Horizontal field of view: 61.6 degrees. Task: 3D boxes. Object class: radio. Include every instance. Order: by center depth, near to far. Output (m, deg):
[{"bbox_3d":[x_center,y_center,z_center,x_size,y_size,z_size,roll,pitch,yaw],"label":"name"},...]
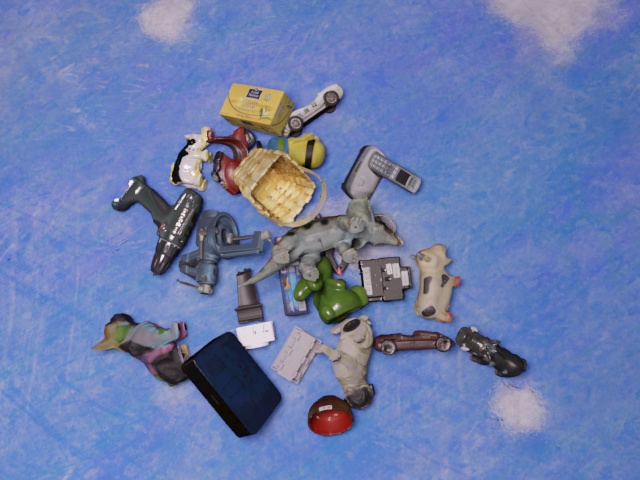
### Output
[{"bbox_3d":[-0.206,0.340,1.283,0.229,0.073,0.131,53,46,-6],"label":"radio"}]

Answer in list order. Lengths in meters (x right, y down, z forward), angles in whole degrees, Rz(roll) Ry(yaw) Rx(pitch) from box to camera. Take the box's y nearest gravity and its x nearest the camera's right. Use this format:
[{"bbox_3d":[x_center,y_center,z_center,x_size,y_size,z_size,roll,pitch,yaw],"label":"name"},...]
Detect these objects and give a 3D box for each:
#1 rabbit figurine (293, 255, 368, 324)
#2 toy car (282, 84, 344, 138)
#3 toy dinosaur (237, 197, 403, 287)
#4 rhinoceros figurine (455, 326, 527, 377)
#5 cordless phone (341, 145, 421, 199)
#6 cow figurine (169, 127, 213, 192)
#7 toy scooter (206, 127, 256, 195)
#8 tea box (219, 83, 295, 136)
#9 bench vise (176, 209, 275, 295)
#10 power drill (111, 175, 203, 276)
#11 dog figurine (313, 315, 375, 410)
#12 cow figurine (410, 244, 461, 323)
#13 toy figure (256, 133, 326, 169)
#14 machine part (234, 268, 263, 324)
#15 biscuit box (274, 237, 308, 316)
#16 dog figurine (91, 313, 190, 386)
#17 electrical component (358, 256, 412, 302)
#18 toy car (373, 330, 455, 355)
[{"bbox_3d":[0.007,0.120,1.326,0.121,0.159,0.170,-42,67,37],"label":"rabbit figurine"},{"bbox_3d":[-0.024,-0.336,1.417,0.202,0.073,0.056,-36,89,-6],"label":"toy car"},{"bbox_3d":[-0.007,0.002,1.293,0.405,0.192,0.131,-15,107,0],"label":"toy dinosaur"},{"bbox_3d":[0.419,0.280,1.335,0.190,0.112,0.073,32,85,-6],"label":"rhinoceros figurine"},{"bbox_3d":[0.159,-0.146,1.397,0.184,0.089,0.146,28,82,-2],"label":"cordless phone"},{"bbox_3d":[-0.332,-0.217,1.397,0.098,0.068,0.167,9,81,5],"label":"cow figurine"},{"bbox_3d":[-0.237,-0.212,1.371,0.135,0.075,0.184,17,75,-41],"label":"toy scooter"},{"bbox_3d":[-0.162,-0.336,1.381,0.170,0.068,0.098,16,80,29],"label":"tea box"},{"bbox_3d":[-0.231,0.022,1.322,0.241,0.128,0.223,-7,58,22],"label":"bench vise"},{"bbox_3d":[-0.419,-0.053,1.353,0.207,0.086,0.232,32,83,14],"label":"power drill"},{"bbox_3d":[0.098,0.303,1.330,0.172,0.121,0.190,-38,113,-12],"label":"dog figurine"},{"bbox_3d":[0.287,0.104,1.369,0.127,0.085,0.195,14,83,-7],"label":"cow figurine"},{"bbox_3d":[-0.075,-0.225,1.399,0.180,0.082,0.089,-6,94,-7],"label":"toy figure"},{"bbox_3d":[-0.185,0.141,1.362,0.084,0.039,0.139,-10,82,18],"label":"machine part"},{"bbox_3d":[-0.074,0.091,1.366,0.059,0.063,0.202,-8,84,-4],"label":"biscuit box"},{"bbox_3d":[-0.436,0.268,1.312,0.219,0.108,0.191,-8,86,1],"label":"dog figurine"},{"bbox_3d":[0.167,0.102,1.375,0.134,0.058,0.115,-3,85,-3],"label":"electrical component"},{"bbox_3d":[0.233,0.252,1.342,0.202,0.089,0.053,-4,87,-1],"label":"toy car"}]
